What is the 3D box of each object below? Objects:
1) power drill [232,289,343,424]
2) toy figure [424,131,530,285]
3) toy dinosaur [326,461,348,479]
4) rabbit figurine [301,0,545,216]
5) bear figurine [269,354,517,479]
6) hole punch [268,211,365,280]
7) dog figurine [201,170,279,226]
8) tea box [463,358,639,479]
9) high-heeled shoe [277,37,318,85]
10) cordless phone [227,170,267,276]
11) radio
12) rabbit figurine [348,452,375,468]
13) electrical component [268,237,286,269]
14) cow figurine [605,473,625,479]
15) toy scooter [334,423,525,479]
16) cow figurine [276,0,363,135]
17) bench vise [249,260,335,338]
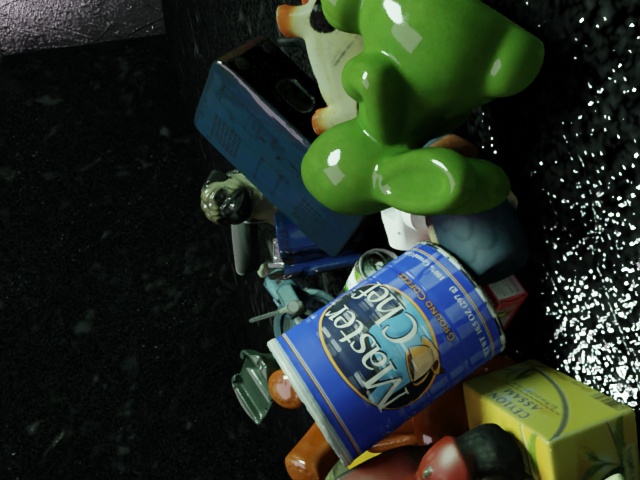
[{"bbox_3d":[-0.014,0.172,0.749,0.086,0.207,0.231,55,144,29],"label":"power drill"},{"bbox_3d":[0.099,-0.040,0.409,0.057,0.064,0.154,84,165,-62],"label":"toy figure"},{"bbox_3d":[0.048,0.368,0.759,0.472,0.105,0.198,-134,56,-76],"label":"toy dinosaur"},{"bbox_3d":[0.060,-0.080,0.364,0.159,0.121,0.170,48,122,25],"label":"rabbit figurine"},{"bbox_3d":[0.071,0.156,0.464,0.196,0.132,0.120,4,108,43],"label":"bear figurine"},{"bbox_3d":[-0.001,-0.002,0.696,0.116,0.142,0.092,-135,36,-84],"label":"hole punch"},{"bbox_3d":[-0.085,-0.051,0.823,0.172,0.191,0.121,92,158,-51],"label":"dog figurine"},{"bbox_3d":[0.162,0.182,0.373,0.098,0.068,0.169,-162,58,-72],"label":"tea box"},{"bbox_3d":[0.032,-0.140,0.612,0.145,0.086,0.248,18,145,38],"label":"high-heeled shoe"},{"bbox_3d":[-0.093,-0.035,0.932,0.089,0.146,0.184,14,112,41],"label":"cordless phone"},{"bbox_3d":[-0.026,-0.099,0.583,0.229,0.073,0.131,43,148,3],"label":"radio"},{"bbox_3d":[0.073,0.193,0.616,0.163,0.122,0.173,14,98,48],"label":"rabbit figurine"},{"bbox_3d":[-0.035,0.018,0.808,0.075,0.119,0.047,-2,88,32],"label":"electrical component"},{"bbox_3d":[0.167,0.168,0.251,0.168,0.068,0.098,30,120,32],"label":"cow figurine"},{"bbox_3d":[0.058,0.194,0.371,0.183,0.135,0.075,87,163,-44],"label":"toy scooter"},{"bbox_3d":[0.035,-0.183,0.442,0.127,0.085,0.194,5,131,30],"label":"cow figurine"},{"bbox_3d":[-0.037,0.107,0.889,0.223,0.129,0.240,63,179,16],"label":"bench vise"}]
